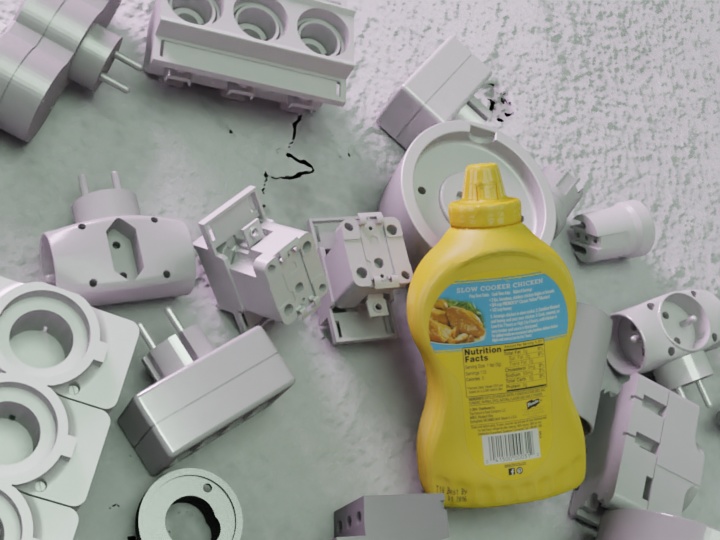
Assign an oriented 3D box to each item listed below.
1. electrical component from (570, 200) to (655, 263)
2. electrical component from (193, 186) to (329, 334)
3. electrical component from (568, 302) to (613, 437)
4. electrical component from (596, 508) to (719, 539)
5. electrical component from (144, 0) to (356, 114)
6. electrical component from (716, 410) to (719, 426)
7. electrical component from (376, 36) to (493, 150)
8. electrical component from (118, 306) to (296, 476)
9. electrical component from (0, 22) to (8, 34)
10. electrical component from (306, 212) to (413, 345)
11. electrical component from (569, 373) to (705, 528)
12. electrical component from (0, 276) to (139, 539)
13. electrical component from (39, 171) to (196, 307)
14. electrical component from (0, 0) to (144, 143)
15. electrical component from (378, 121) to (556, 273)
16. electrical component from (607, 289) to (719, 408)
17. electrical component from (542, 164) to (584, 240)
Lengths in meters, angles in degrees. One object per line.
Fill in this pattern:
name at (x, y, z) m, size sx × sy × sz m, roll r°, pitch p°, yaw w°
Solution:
electrical component at (0.175, -0.026, 0.749) m, size 0.046 × 0.040 × 0.040 m, roll -11°, pitch 72°, yaw -22°
electrical component at (-0.055, -0.001, 0.613) m, size 0.042 × 0.064 × 0.081 m, roll -42°, pitch 129°, yaw -33°
electrical component at (0.117, 0.056, 0.682) m, size 0.079 × 0.044 × 0.077 m, roll 25°, pitch 60°, yaw -12°
electrical component at (0.182, 0.189, 0.616) m, size 0.108 × 0.108 × 0.060 m, roll 30°, pitch 65°, yaw -9°
electrical component at (-0.071, -0.143, 0.678) m, size 0.121 × 0.063 × 0.078 m, roll 10°, pitch 64°, yaw -20°
electrical component at (0.278, 0.097, 0.737) m, size 0.078 × 0.040 × 0.040 m, roll -5°, pitch 70°, yaw -26°
electrical component at (0.064, -0.105, 0.730) m, size 0.077 × 0.047 × 0.065 m, roll 42°, pitch 58°, yaw -2°
electrical component at (-0.094, 0.055, 0.587) m, size 0.083 × 0.047 × 0.075 m, roll -29°, pitch 81°, yaw -31°
electrical component at (-0.235, -0.150, 0.620) m, size 0.062 × 0.043 × 0.043 m, roll 31°, pitch 58°, yaw -10°
electrical component at (0.000, 0.000, 0.644) m, size 0.042 × 0.064 × 0.081 m, roll -5°, pitch 69°, yaw -26°
electrical component at (0.176, 0.121, 0.675) m, size 0.056 × 0.050 × 0.089 m, roll 27°, pitch 59°, yaw -10°
electrical component at (-0.176, 0.085, 0.528) m, size 0.089 × 0.061 × 0.150 m, roll 20°, pitch 61°, yaw -14°
electrical component at (-0.139, -0.019, 0.603) m, size 0.077 × 0.043 × 0.079 m, roll -7°, pitch 71°, yaw -27°
electrical component at (-0.165, -0.130, 0.637) m, size 0.074 × 0.052 × 0.138 m, roll 28°, pitch 59°, yaw -10°
electrical component at (0.064, -0.034, 0.689) m, size 0.108 × 0.060 × 0.108 m, roll 9°, pitch 64°, yaw -20°
electrical component at (0.213, 0.058, 0.724) m, size 0.077 × 0.044 × 0.079 m, roll -13°, pitch 74°, yaw -28°
electrical component at (0.128, -0.047, 0.738) m, size 0.040 × 0.040 × 0.046 m, roll 44°, pitch 52°, yaw 0°
